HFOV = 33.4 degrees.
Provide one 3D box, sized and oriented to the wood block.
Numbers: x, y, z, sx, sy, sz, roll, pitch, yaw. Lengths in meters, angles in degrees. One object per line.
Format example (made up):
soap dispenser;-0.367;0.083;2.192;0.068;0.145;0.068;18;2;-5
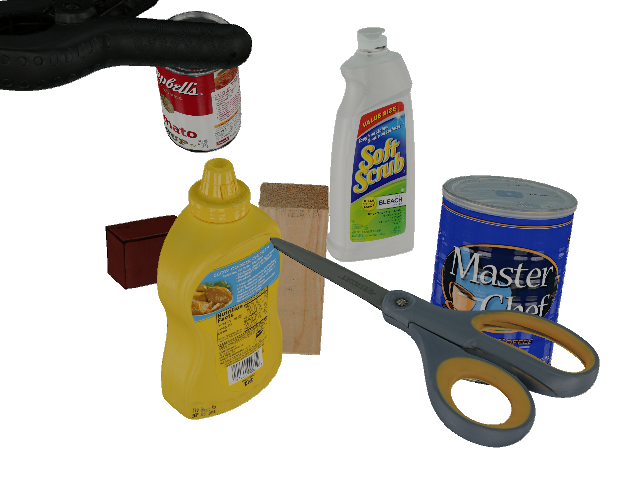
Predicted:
wood block;-0.039;0.037;1.401;0.090;0.206;0.091;3;23;-2

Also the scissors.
scissors;0.042;0.050;0.559;0.202;0.016;0.096;15;42;22

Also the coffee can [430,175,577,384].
coffee can;0.139;0.029;0.837;0.103;0.140;0.103;4;17;-2

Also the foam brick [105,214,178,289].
foam brick;-0.169;0.010;1.067;0.078;0.051;0.053;-11;22;-28

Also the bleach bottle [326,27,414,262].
bleach bottle;0.052;-0.105;1.168;0.102;0.251;0.068;-8;25;-11

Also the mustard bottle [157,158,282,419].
mustard bottle;-0.069;0.029;0.741;0.096;0.192;0.058;-27;45;-35

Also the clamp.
clamp;-0.137;-0.120;0.602;0.171;0.039;0.120;-9;30;-25

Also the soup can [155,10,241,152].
soup can;-0.100;-0.129;0.883;0.068;0.068;0.102;0;-33;-2
